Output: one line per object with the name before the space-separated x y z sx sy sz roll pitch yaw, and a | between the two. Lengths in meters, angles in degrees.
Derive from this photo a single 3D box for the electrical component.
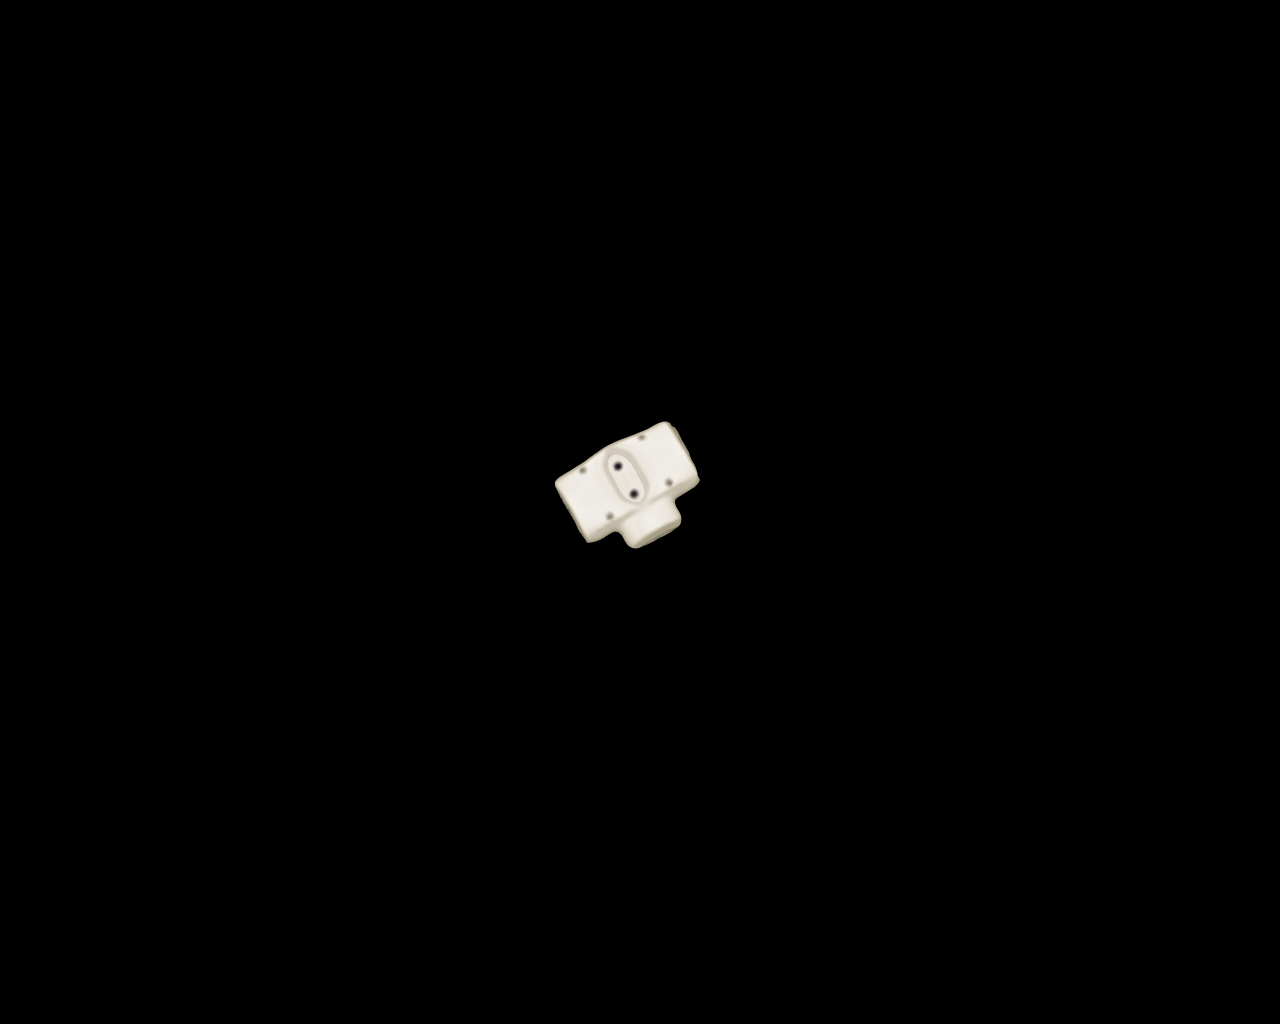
electrical component | 0.001 -0.003 0.650 0.077 0.079 0.043 -28 -7 -4
